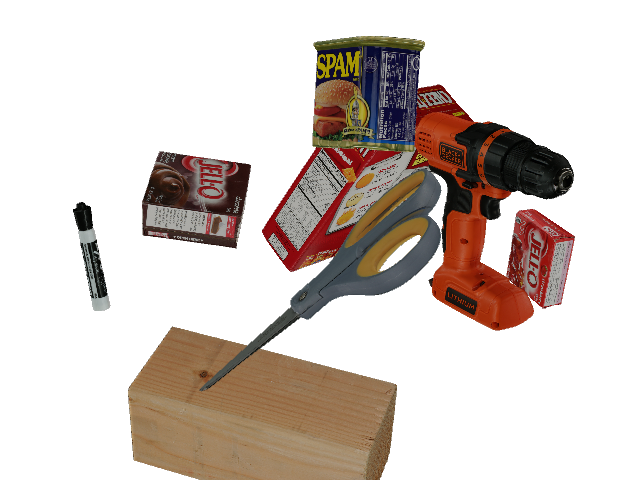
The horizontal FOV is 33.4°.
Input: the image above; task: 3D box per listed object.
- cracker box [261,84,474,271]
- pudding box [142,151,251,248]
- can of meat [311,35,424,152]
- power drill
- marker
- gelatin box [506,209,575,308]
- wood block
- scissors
[{"bbox_3d":[0.049,-0.071,1.194,0.163,0.072,0.214,-18,-28,-45],"label":"cracker box"},{"bbox_3d":[-0.114,-0.039,0.989,0.090,0.039,0.113,7,31,-3],"label":"pudding box"},{"bbox_3d":[0.034,-0.113,0.833,0.057,0.084,0.102,0,6,-28],"label":"can of meat"},{"bbox_3d":[0.159,-0.016,0.983,0.057,0.188,0.185,-17,27,-28],"label":"power drill"},{"bbox_3d":[-0.245,0.017,1.141,0.020,0.121,0.020,-6,20,2],"label":"marker"},{"bbox_3d":[0.244,0.019,1.195,0.030,0.089,0.073,-10,31,-24],"label":"gelatin box"},{"bbox_3d":[-0.048,0.155,0.905,0.206,0.090,0.090,13,37,14],"label":"wood block"},{"bbox_3d":[0.002,0.038,0.636,0.016,0.202,0.096,41,5,-22],"label":"scissors"}]
